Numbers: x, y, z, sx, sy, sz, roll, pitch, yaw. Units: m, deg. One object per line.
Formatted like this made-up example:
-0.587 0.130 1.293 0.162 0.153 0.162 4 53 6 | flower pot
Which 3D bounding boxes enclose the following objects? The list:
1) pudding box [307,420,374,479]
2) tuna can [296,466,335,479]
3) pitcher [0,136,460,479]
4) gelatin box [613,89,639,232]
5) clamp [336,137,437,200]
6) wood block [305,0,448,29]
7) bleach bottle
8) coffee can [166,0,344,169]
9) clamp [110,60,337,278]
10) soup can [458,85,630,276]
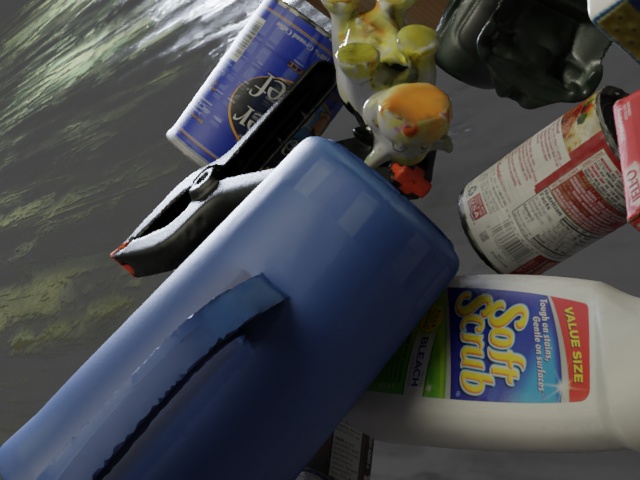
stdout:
-0.013 0.144 0.685 0.114 0.039 0.090 -32 38 41 | pudding box
-0.012 0.175 0.608 0.086 0.033 0.086 12 108 40 | tuna can
-0.044 0.065 0.552 0.243 0.145 0.149 -49 28 0 | pitcher
0.173 -0.020 0.490 0.030 0.089 0.073 -33 38 38 | gelatin box
0.042 -0.069 0.805 0.120 0.039 0.171 -53 21 25 | clamp
0.016 -0.238 0.830 0.090 0.205 0.091 7 69 60 | wood block
0.115 0.057 0.542 0.251 0.068 0.102 -11 54 51 | bleach bottle
-0.042 -0.110 0.855 0.140 0.102 0.103 -54 28 5 | coffee can
-0.067 -0.030 0.746 0.210 0.036 0.164 -37 24 19 | clamp
0.134 -0.028 0.583 0.102 0.068 0.068 -37 35 36 | soup can
